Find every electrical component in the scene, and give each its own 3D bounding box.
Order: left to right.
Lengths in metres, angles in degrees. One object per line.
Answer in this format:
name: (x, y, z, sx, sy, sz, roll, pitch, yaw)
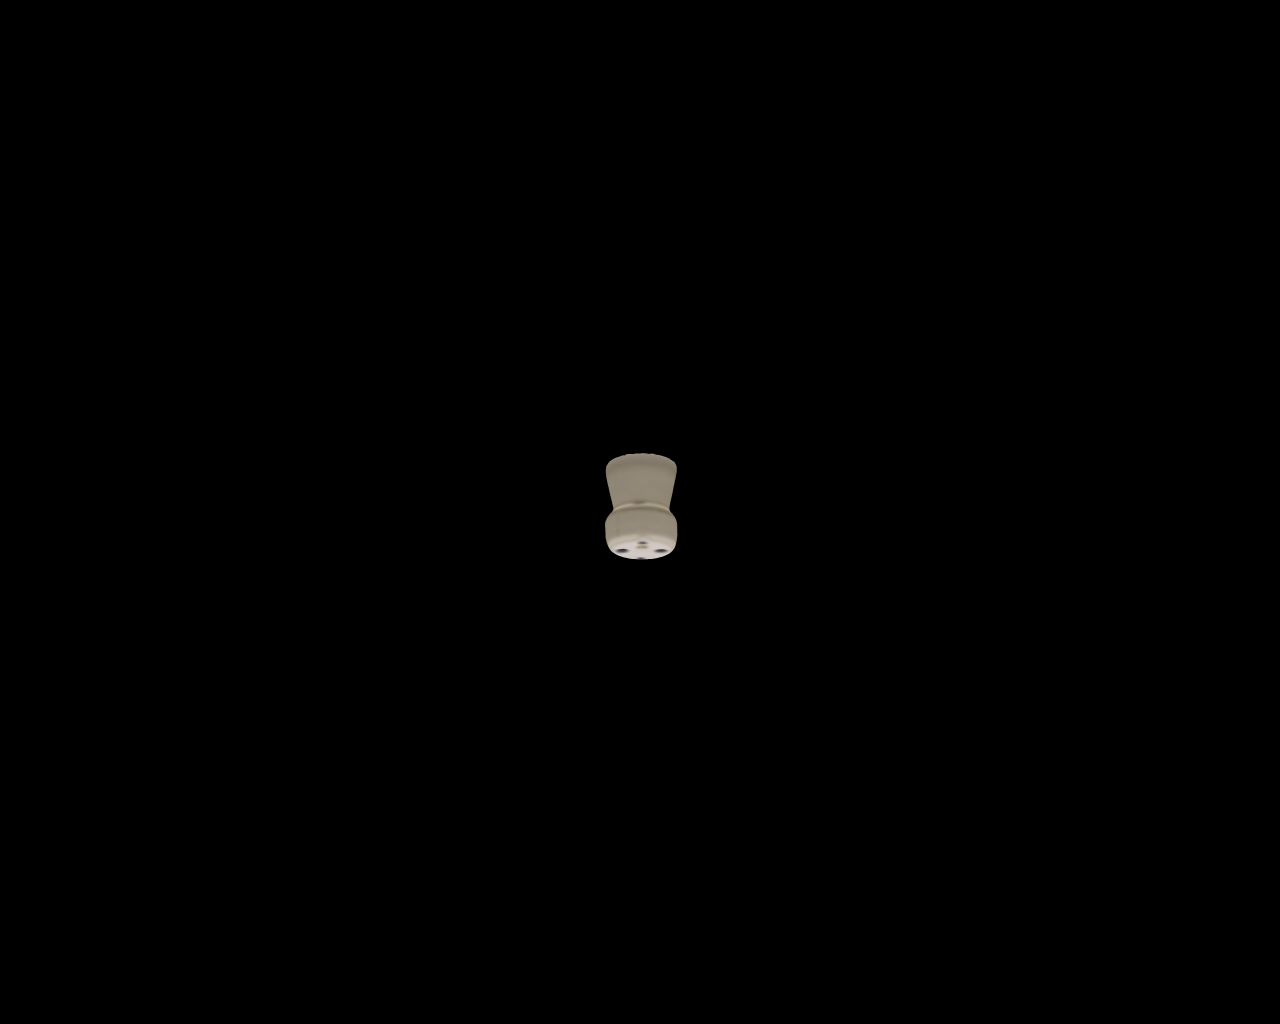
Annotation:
electrical component: (0.001, -0.003, 0.650, 0.045, 0.055, 0.044, 0, -19, 0)
